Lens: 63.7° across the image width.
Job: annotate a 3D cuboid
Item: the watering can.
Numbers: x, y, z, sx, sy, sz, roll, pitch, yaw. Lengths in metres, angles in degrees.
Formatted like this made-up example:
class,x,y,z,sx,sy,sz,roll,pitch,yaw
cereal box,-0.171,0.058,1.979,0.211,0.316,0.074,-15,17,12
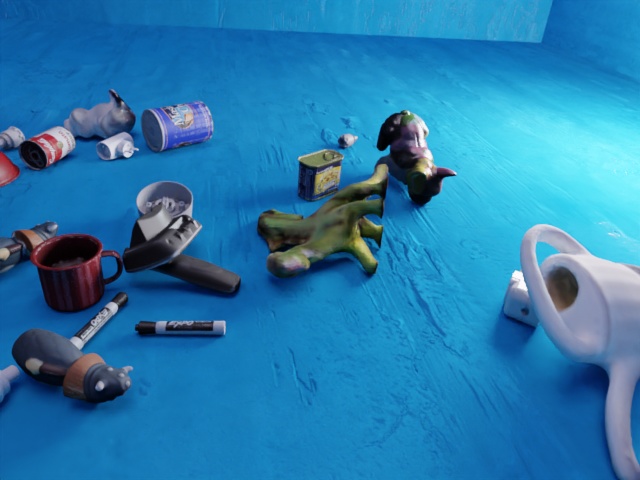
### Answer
class,x,y,z,sx,sy,sz,roll,pitch,yaw
watering can,0.386,0.131,0.692,0.224,0.102,0.355,8,53,-24

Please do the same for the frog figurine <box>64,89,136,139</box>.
class,x,y,z,sx,sy,sz,roll,pitch,yaw
frog figurine,-0.548,-0.292,1.286,0.160,0.120,0.139,-42,54,-5

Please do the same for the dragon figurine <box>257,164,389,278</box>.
class,x,y,z,sx,sy,sz,roll,pitch,yaw
dragon figurine,0.003,-0.048,0.947,0.243,0.120,0.419,1,29,9
